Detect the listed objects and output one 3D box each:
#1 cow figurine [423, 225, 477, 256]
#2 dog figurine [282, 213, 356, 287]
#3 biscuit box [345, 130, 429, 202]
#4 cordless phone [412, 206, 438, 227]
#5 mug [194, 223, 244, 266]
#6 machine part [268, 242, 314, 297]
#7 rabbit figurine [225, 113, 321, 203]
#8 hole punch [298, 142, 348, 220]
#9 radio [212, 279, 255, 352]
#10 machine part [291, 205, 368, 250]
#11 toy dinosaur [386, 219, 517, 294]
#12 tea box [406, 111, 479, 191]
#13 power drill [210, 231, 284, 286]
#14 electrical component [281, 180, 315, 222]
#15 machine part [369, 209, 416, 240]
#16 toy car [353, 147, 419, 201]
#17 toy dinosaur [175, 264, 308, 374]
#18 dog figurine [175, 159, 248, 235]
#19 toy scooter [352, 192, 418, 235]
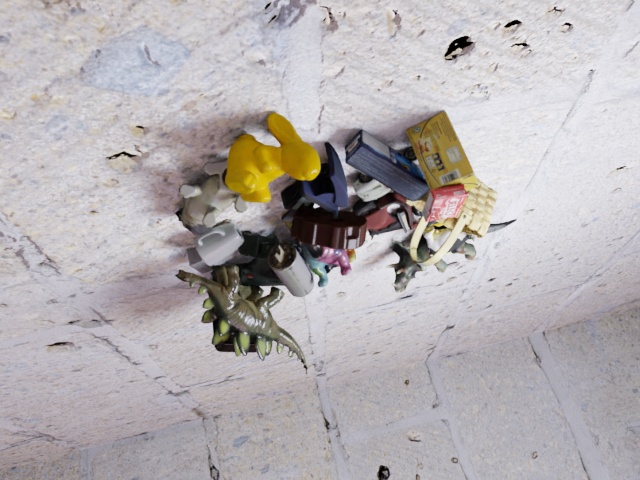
[{"bbox_3d":[0.379,-0.010,1.505,0.167,0.098,0.068,-17,-165,10],"label":"cow figurine"},{"bbox_3d":[-0.003,-0.004,1.382,0.108,0.191,0.219,-24,110,22],"label":"dog figurine"},{"bbox_3d":[0.150,-0.157,1.169,0.202,0.059,0.063,27,130,-25],"label":"biscuit box"},{"bbox_3d":[0.292,-0.130,1.365,0.147,0.089,0.184,-20,141,10],"label":"cordless phone"},{"bbox_3d":[-0.248,-0.002,1.310,0.107,0.081,0.109,-28,147,1],"label":"mug"},{"bbox_3d":[-0.070,0.079,1.366,0.079,0.079,0.243,-19,147,7],"label":"machine part"},{"bbox_3d":[-0.079,-0.151,1.029,0.173,0.162,0.121,-1,156,20],"label":"rabbit figurine"},{"bbox_3d":[0.022,-0.131,1.154,0.092,0.142,0.115,-36,135,27],"label":"hole punch"},{"bbox_3d":[-0.237,0.201,1.523,0.131,0.230,0.073,3,147,-23],"label":"radio"},{"bbox_3d":[0.022,-0.030,1.199,0.179,0.180,0.056,-1,110,-26],"label":"machine part"},{"bbox_3d":[0.370,0.005,1.605,0.405,0.131,0.192,-36,147,23],"label":"toy dinosaur"},{"bbox_3d":[0.259,-0.176,1.143,0.098,0.170,0.068,-22,150,17],"label":"tea box"},{"bbox_3d":[-0.183,0.063,1.437,0.232,0.086,0.207,7,142,-4],"label":"power drill"},{"bbox_3d":[-0.051,-0.094,1.265,0.075,0.048,0.119,5,147,-33],"label":"electrical component"},{"bbox_3d":[0.199,-0.042,1.485,0.139,0.039,0.084,-21,130,18],"label":"machine part"},{"bbox_3d":[0.174,-0.154,1.261,0.202,0.056,0.073,-24,151,17],"label":"toy car"},{"bbox_3d":[-0.182,0.207,1.409,0.471,0.198,0.105,33,155,-29],"label":"toy dinosaur"},{"bbox_3d":[-0.225,-0.092,1.157,0.172,0.121,0.190,-27,-177,-17],"label":"dog figurine"},{"bbox_3d":[0.180,-0.066,1.361,0.184,0.075,0.135,-27,115,13],"label":"toy scooter"}]
